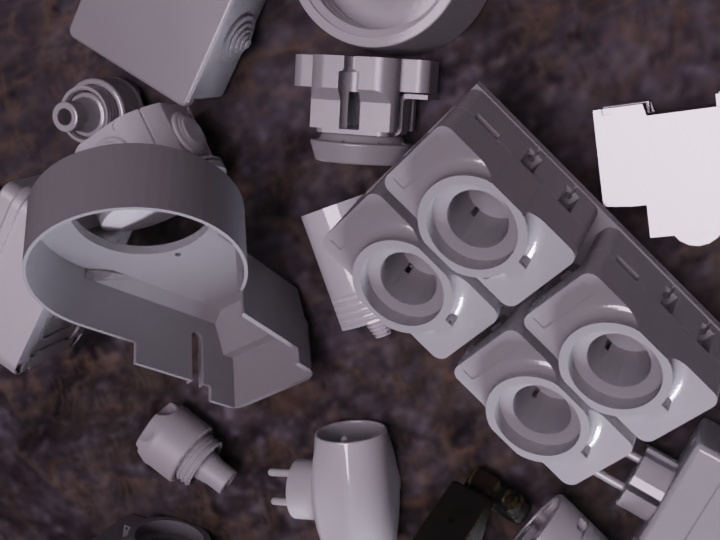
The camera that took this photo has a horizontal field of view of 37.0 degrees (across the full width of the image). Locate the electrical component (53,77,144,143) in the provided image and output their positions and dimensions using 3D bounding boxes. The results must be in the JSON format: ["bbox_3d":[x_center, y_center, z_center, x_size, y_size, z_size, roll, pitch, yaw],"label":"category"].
[{"bbox_3d":[-0.160,-0.094,0.651,0.043,0.062,0.043,4,102,20],"label":"electrical component"}]

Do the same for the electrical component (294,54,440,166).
[{"bbox_3d":[0.002,-0.088,0.593,0.078,0.058,0.057,7,100,20],"label":"electrical component"}]

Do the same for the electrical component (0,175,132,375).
[{"bbox_3d":[-0.200,-0.001,0.677,0.057,0.078,0.113,33,111,9],"label":"electrical component"}]

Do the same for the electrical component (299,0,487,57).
[{"bbox_3d":[0.013,-0.168,0.570,0.108,0.060,0.108,4,102,20],"label":"electrical component"}]

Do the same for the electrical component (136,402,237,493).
[{"bbox_3d":[-0.108,0.117,0.684,0.062,0.043,0.043,35,111,10],"label":"electrical component"}]

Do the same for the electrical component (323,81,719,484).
[{"bbox_3d":[0.083,0.014,0.547,0.186,0.060,0.105,44,129,-4],"label":"electrical component"}]

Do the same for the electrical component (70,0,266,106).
[{"bbox_3d":[-0.107,-0.155,0.625,0.100,0.048,0.099,33,110,12],"label":"electrical component"}]

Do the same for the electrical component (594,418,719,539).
[{"bbox_3d":[0.163,0.119,0.578,0.076,0.047,0.083,29,110,13],"label":"electrical component"}]

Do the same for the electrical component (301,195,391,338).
[{"bbox_3d":[0.000,0.000,0.619,0.043,0.043,0.081,-18,94,23],"label":"electrical component"}]

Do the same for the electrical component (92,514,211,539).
[{"bbox_3d":[-0.095,0.220,0.666,0.186,0.105,0.060,16,106,17],"label":"electrical component"}]

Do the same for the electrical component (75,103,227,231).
[{"bbox_3d":[-0.124,-0.060,0.635,0.080,0.080,0.051,-29,84,24],"label":"electrical component"}]

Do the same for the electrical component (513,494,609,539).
[{"bbox_3d":[0.114,0.162,0.603,0.047,0.055,0.055,41,112,5],"label":"electrical component"}]

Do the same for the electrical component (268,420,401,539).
[{"bbox_3d":[-0.019,0.133,0.653,0.079,0.044,0.077,-1,100,21],"label":"electrical component"}]
